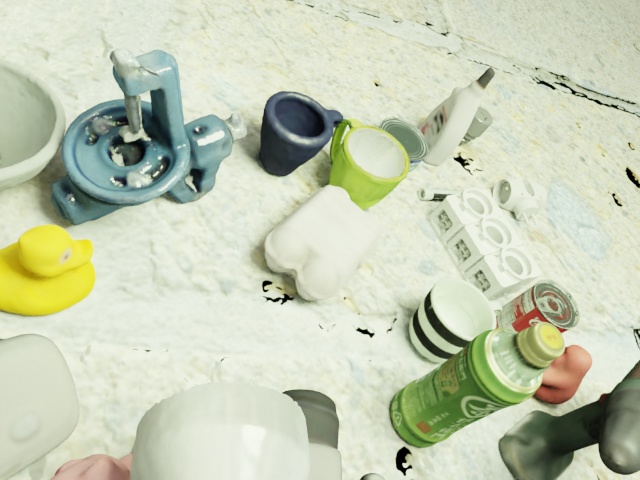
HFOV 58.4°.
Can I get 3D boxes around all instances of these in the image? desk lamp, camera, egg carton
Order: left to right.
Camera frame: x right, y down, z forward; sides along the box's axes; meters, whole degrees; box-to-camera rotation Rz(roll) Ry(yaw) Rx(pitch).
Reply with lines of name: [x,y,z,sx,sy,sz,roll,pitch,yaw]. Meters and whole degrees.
desk lamp: [-0.082,0.224,0.383,0.118,0.213,0.203,14,52,-19]
camera: [-0.001,0.209,0.513,0.143,0.100,0.137,19,50,-15]
egg carton: [0.006,0.002,0.686,0.107,0.069,0.150,40,48,3]

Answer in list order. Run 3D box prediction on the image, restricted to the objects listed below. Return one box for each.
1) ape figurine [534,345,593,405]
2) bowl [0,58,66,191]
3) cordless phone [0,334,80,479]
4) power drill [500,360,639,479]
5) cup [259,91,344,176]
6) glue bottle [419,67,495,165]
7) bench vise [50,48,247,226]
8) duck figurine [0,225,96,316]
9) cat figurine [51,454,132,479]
ape figurine: [0.302,0.161,0.719,0.078,0.092,0.076,-5,60,-31]
bowl: [-0.345,-0.104,0.568,0.168,0.074,0.167,15,52,-19]
cordless phone: [-0.244,0.111,0.395,0.148,0.185,0.094,-30,74,-39]
power drill: [0.295,0.201,0.608,0.230,0.208,0.075,-22,70,-38]
cup: [-0.031,-0.132,0.745,0.118,0.095,0.091,-17,67,-36]
glue bottle: [0.208,-0.194,0.867,0.037,0.173,0.078,8,54,-23]
bench vise: [-0.165,-0.119,0.579,0.121,0.219,0.208,40,48,3]
duck figurine: [-0.256,0.019,0.520,0.105,0.086,0.077,-1,58,-29]
cat figurine: [-0.154,0.187,0.435,0.128,0.117,0.067,-21,69,-37]
